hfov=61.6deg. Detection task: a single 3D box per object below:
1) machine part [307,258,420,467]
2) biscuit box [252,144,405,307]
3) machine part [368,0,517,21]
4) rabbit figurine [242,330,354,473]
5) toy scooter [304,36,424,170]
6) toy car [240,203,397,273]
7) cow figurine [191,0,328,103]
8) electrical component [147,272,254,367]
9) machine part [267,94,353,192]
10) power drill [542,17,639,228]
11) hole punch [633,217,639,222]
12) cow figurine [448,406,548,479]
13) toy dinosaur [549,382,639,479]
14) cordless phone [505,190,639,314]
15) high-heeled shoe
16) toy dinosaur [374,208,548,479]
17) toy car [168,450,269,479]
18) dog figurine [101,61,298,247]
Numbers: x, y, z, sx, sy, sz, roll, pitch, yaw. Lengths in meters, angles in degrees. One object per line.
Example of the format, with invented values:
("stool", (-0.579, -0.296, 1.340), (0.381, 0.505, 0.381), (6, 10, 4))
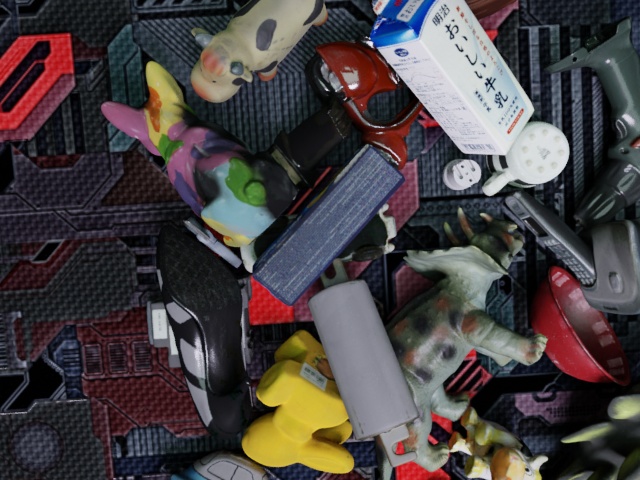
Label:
("machine part", (0.047, 0.136, 0.622), (0.079, 0.079, 0.243), (-21, 72, 1))
("biscuit box", (0.006, -0.017, 0.628), (0.063, 0.059, 0.202), (42, 92, -9))
("machine part", (0.146, -0.361, 0.648), (0.201, 0.087, 0.201), (-22, 93, 1))
("rabbit figurine", (-0.025, 0.226, 0.693), (0.162, 0.122, 0.173), (34, 108, -12))
("toy scooter", (0.076, -0.180, 0.667), (0.135, 0.075, 0.183), (-34, 97, 2))
("toy car", (-0.001, -0.002, 0.688), (0.202, 0.056, 0.073), (-10, 97, -3))
("cow figurine", (-0.074, -0.239, 0.633), (0.085, 0.127, 0.195), (44, 90, -1))
("electrical component", (-0.153, 0.101, 0.693), (0.134, 0.058, 0.114), (-1, 93, -1))
("machine part", (-0.012, -0.115, 0.658), (0.084, 0.039, 0.139), (52, 134, 0))
("power drill", (0.371, -0.154, 0.671), (0.232, 0.086, 0.207), (-35, 91, 0))
("hole punch", (0.434, 0.042, 0.693), (0.116, 0.092, 0.142), (27, 97, 28))
("cow figurine", (0.228, 0.271, 0.658), (0.098, 0.167, 0.068), (26, 89, -2))
("toy dinosaur", (0.380, 0.233, 0.647), (0.198, 0.105, 0.470), (0, 129, -35))
("cordless phone", (0.305, -0.004, 0.622), (0.184, 0.146, 0.089), (42, 90, 5))
("high-heeled shoe", (-0.147, 0.113, 0.649), (0.086, 0.145, 0.249), (-14, 65, -36))
("toy dinosaur", (0.131, 0.144, 0.677), (0.192, 0.131, 0.404), (38, 98, 9))
("toy car", (-0.119, 0.329, 0.698), (0.162, 0.109, 0.103), (28, 71, 8))
("dog figurine", (-0.143, -0.101, 0.620), (0.219, 0.192, 0.108), (45, 85, -16))
